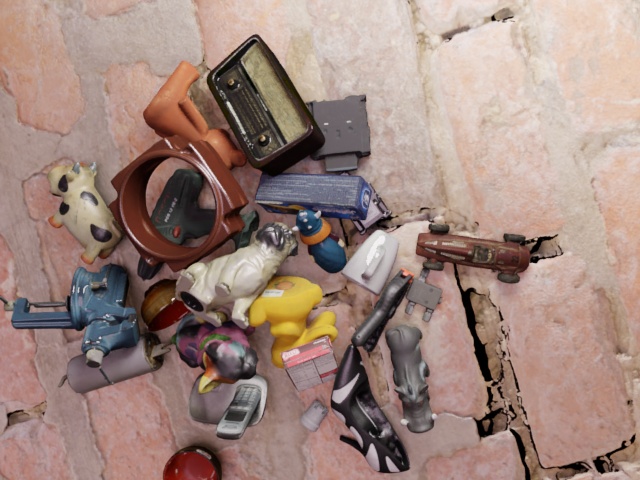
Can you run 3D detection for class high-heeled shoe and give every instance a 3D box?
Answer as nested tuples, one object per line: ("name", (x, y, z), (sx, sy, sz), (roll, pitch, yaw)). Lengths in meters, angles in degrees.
("high-heeled shoe", (0.101, 0.313, 0.976), (0.145, 0.086, 0.248), (12, 116, 26))

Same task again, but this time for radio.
("radio", (-0.100, -0.234, 0.956), (0.131, 0.073, 0.230), (-33, 71, 13))

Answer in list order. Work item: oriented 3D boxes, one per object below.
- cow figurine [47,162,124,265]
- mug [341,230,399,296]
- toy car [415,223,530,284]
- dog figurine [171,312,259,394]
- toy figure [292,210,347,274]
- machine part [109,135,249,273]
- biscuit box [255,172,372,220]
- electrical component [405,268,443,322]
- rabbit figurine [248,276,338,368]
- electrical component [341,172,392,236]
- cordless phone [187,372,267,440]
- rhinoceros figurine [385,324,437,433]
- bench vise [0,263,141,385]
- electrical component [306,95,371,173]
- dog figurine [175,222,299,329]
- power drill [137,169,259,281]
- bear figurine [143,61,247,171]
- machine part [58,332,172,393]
("cow figurine", (-0.454, -0.065, 1.036), (0.127, 0.085, 0.195), (-42, 86, 13))
("mug", (0.097, 0.034, 0.969), (0.081, 0.109, 0.107), (29, 82, 10))
("toy car", (0.277, 0.022, 0.971), (0.202, 0.053, 0.089), (9, 97, 5))
("dog figurine", (-0.195, 0.197, 0.952), (0.192, 0.219, 0.108), (11, 91, 5))
("toy figure", (-0.003, -0.001, 0.964), (0.064, 0.058, 0.154), (-46, 129, -17))
("machine part", (-0.244, -0.061, 0.928), (0.201, 0.087, 0.201), (-33, 91, 16))
("biscuit box", (-0.012, -0.079, 0.961), (0.203, 0.059, 0.063), (6, 73, 24))
("electrical component", (0.196, 0.101, 0.998), (0.063, 0.021, 0.094), (21, 94, 5))
("rabbit figurine", (-0.049, 0.158, 1.001), (0.162, 0.122, 0.173), (-1, 107, -3))
("electrical component", (0.072, -0.075, 0.991), (0.075, 0.048, 0.119), (-33, 91, 7))
("cordless phone", (-0.179, 0.311, 0.973), (0.147, 0.184, 0.088), (4, 98, 6))
("rhinoceros figurine", (0.166, 0.246, 0.966), (0.073, 0.112, 0.190), (-11, 84, 5))
("bench vise", (-0.452, 0.138, 0.982), (0.241, 0.128, 0.224), (1, 56, -10))
("electrical component", (0.036, -0.192, 0.984), (0.115, 0.058, 0.134), (-6, 92, 9))
("dog figurine", (-0.145, 0.045, 0.936), (0.173, 0.190, 0.121), (11, 136, 26))
("power drill", (-0.228, -0.007, 1.021), (0.207, 0.086, 0.232), (17, 95, 12))
("bear figurine", (-0.220, -0.209, 0.997), (0.195, 0.120, 0.132), (34, 52, -21))
("machine part", (-0.399, 0.240, 1.049), (0.243, 0.079, 0.079), (-19, 91, 8))
